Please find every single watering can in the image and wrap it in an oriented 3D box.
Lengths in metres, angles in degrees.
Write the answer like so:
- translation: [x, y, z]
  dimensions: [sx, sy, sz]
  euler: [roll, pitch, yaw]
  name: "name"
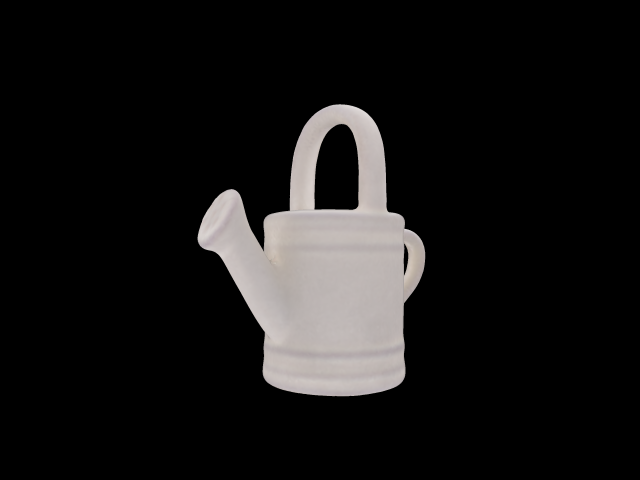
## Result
- translation: [0.005, 0.001, 0.398]
  dimensions: [0.100, 0.194, 0.173]
  euler: [0, 0, 34]
  name: "watering can"
